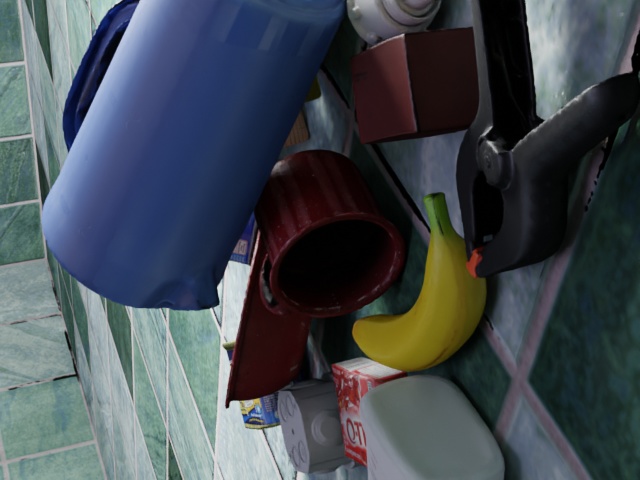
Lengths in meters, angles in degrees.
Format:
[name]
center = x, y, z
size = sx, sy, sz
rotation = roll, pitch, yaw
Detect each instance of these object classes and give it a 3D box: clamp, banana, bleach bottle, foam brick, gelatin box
[clamp]
center = 0.099, -0.040, 0.501
size = 0.120, 0.039, 0.171
rotation = -115, 17, -50
[banana]
center = 0.062, 0.044, 0.655
size = 0.198, 0.037, 0.069
rotation = 115, 142, -60
[bleach bottle]
center = 0.068, 0.216, 0.696
size = 0.103, 0.068, 0.251
rotation = -124, 27, -52
[foam brick]
center = 0.056, -0.083, 0.584
size = 0.078, 0.051, 0.053
rotation = -178, 80, -70
[gelatin box]
center = 0.040, 0.128, 0.775
size = 0.089, 0.030, 0.073
rotation = -175, 75, -71

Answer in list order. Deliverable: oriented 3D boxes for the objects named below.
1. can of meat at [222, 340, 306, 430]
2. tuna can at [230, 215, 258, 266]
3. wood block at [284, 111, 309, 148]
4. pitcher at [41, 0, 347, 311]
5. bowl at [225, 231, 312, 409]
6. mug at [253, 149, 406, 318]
[can of meat]
center = -0.048, 0.128, 0.988
size = 0.102, 0.057, 0.084
rotation = 155, 102, -71
[tuna can]
center = -0.067, -0.022, 0.940
size = 0.086, 0.034, 0.086
rotation = 179, 104, -90
[wood block]
center = -0.102, -0.103, 0.921
size = 0.206, 0.090, 0.090
rotation = -7, 100, 66
[pitcher]
center = -0.086, -0.086, 0.677
size = 0.145, 0.149, 0.243
rotation = -81, 18, -51
[bowl]
center = -0.036, 0.062, 0.866
size = 0.162, 0.055, 0.162
rotation = -171, 92, -88
[mug]
center = -0.005, 0.001, 0.731
size = 0.117, 0.093, 0.081
rotation = -54, 37, 27
